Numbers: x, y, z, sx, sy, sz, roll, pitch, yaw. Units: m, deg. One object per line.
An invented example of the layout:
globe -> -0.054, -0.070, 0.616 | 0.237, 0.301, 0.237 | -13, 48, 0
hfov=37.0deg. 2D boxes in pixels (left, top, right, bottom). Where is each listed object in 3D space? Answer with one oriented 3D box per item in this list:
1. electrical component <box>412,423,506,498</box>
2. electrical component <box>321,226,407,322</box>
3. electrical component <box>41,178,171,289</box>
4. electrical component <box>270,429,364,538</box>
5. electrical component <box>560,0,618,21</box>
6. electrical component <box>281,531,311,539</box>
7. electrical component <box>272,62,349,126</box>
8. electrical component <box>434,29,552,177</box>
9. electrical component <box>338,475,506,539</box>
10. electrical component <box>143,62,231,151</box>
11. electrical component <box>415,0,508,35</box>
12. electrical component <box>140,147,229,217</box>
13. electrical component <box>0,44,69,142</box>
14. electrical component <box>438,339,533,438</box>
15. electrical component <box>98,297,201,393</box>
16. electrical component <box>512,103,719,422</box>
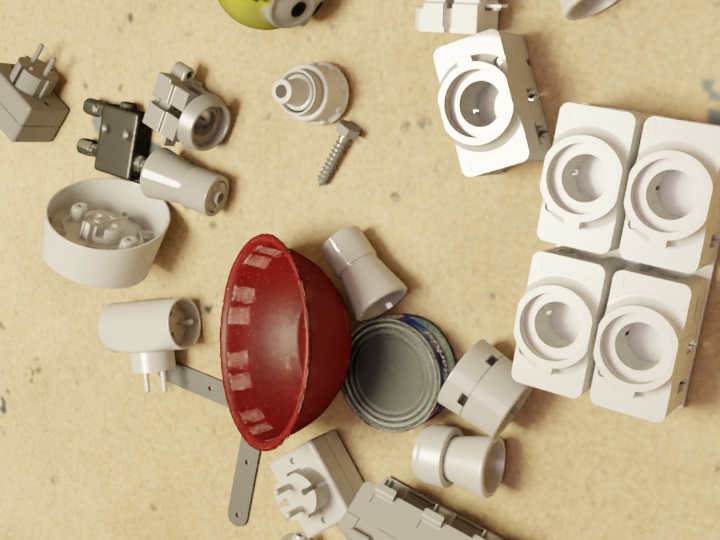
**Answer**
electrical component -> 0.072, 0.137, 0.776 | 0.055, 0.045, 0.045 | 8, 100, 29
electrical component -> 0.000, 0.000, 0.803 | 0.044, 0.044, 0.065 | -42, 71, 27
electrical component -> -0.213, -0.030, 0.891 | 0.099, 0.099, 0.064 | 32, 117, 23
electrical component -> -0.039, 0.169, 0.825 | 0.047, 0.077, 0.065 | -35, 79, 29
electrical component -> 0.140, -0.201, 0.698 | 0.044, 0.044, 0.065 | -29, 77, 29
electrical component -> -0.055, 0.248, 0.864 | 0.043, 0.043, 0.081 | 19, 105, 27
electrical component -> -0.041, -0.131, 0.797 | 0.048, 0.062, 0.048 | 4, 98, 29
electrical component -> 0.089, -0.112, 0.729 | 0.050, 0.056, 0.089 | -15, 89, 30
electrical component -> 0.048, 0.205, 0.781 | 0.121, 0.063, 0.078 | 24, 67, 25
electrical component -> -0.138, -0.126, 0.864 | 0.055, 0.048, 0.066 | 34, 112, 30
electrical component -> 0.069, -0.192, 0.737 | 0.066, 0.048, 0.055 | 10, 109, 29
electrical component -> -0.140, -0.069, 0.875 | 0.065, 0.044, 0.044 | 22, 107, 21
electrical component -> -0.291, -0.162, 0.945 | 0.065, 0.047, 0.076 | 46, 115, 18
electrical component -> 0.090, 0.084, 0.755 | 0.047, 0.055, 0.055 | 36, 112, 17
electrical component -> -0.176, 0.065, 0.908 | 0.077, 0.043, 0.079 | -5, 92, 30
electrical component -> 0.169, -0.007, 0.694 | 0.105, 0.060, 0.186 | 15, 103, 28
